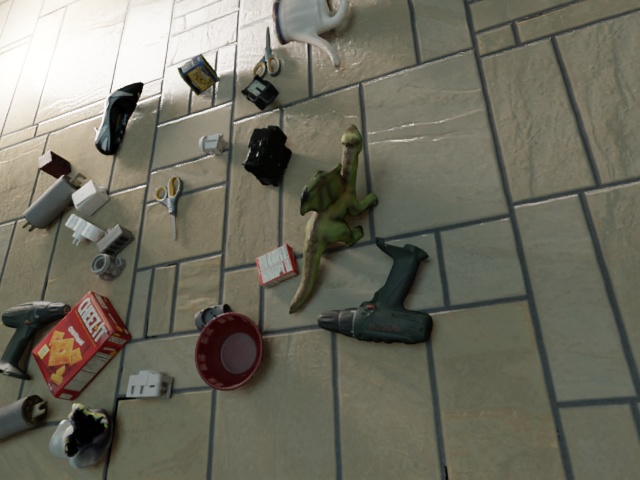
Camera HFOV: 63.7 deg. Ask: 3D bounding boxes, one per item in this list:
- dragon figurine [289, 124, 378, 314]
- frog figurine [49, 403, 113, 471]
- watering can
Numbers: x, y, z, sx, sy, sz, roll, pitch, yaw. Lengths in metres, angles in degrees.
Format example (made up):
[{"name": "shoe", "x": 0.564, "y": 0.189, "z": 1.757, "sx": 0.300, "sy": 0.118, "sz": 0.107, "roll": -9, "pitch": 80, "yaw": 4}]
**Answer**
[{"name": "dragon figurine", "x": 0.003, "y": -0.054, "z": 1.068, "sx": 0.123, "sy": 0.239, "sz": 0.415, "roll": 18, "pitch": 73, "yaw": 26}, {"name": "frog figurine", "x": -0.544, "y": 0.455, "z": 1.174, "sx": 0.156, "sy": 0.123, "sz": 0.140, "roll": -51, "pitch": 57, "yaw": 41}, {"name": "watering can", "x": -0.029, "y": -0.598, "z": 1.423, "sx": 0.223, "sy": 0.102, "sz": 0.354, "roll": -8, "pitch": 63, "yaw": 23}]
